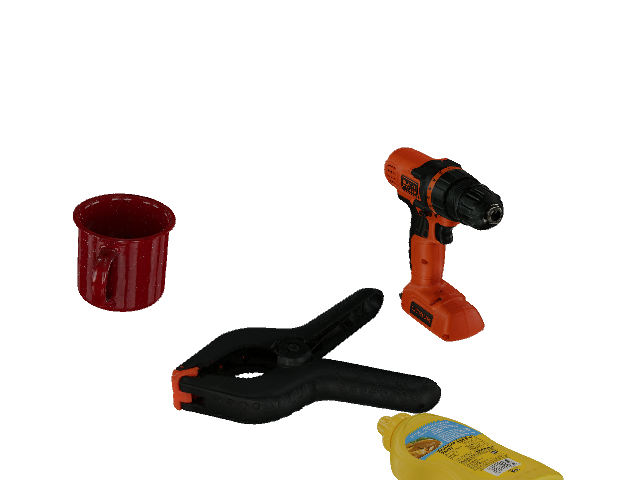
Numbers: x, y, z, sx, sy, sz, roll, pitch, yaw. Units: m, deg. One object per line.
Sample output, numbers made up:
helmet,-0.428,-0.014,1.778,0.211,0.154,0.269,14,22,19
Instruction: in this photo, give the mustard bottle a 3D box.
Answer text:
mustard bottle,0.121,0.206,0.984,0.096,0.058,0.192,-16,25,-36

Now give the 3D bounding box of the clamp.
clamp,-0.015,0.077,0.717,0.171,0.039,0.120,-2,28,-9

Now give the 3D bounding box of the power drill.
power drill,0.132,0.007,1.118,0.057,0.188,0.185,-14,26,-21

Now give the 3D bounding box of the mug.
mug,-0.185,0.018,0.982,0.093,0.081,0.117,9,28,2
